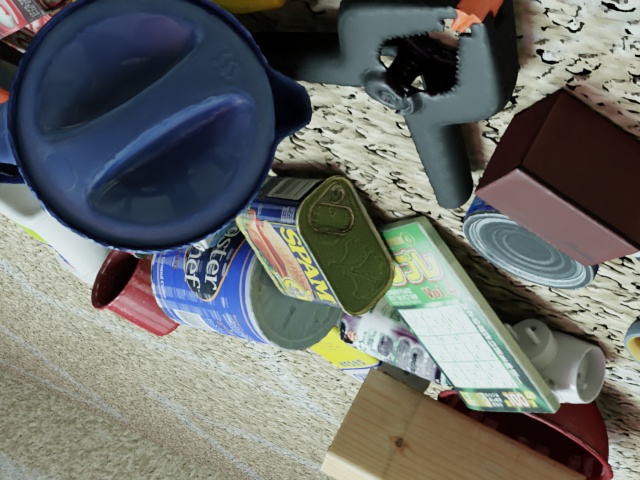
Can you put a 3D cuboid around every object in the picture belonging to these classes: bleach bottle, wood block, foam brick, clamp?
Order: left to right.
[{"bbox_3d":[-0.268,-0.007,1.140,0.103,0.068,0.250,32,165,22],"label":"bleach bottle"},{"bbox_3d":[0.034,-0.090,0.550,0.164,0.036,0.210,30,163,-1],"label":"clamp"},{"bbox_3d":[0.114,0.206,0.940,0.206,0.090,0.090,27,160,7],"label":"wood block"},{"bbox_3d":[0.129,-0.030,0.546,0.078,0.051,0.053,32,162,-10],"label":"foam brick"}]

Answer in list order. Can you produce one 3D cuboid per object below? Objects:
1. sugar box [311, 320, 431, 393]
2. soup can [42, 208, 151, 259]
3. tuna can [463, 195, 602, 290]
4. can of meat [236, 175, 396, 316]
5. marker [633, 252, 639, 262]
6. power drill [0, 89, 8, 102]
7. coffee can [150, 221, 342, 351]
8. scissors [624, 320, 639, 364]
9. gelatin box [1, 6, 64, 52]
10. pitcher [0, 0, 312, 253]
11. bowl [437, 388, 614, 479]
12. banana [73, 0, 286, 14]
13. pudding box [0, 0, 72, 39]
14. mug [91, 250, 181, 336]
[{"bbox_3d":[0.020,0.087,1.008,0.176,0.048,0.094,39,158,-25],"label":"sugar box"},{"bbox_3d":[-0.190,-0.034,0.959,0.102,0.068,0.068,23,161,17],"label":"soup can"},{"bbox_3d":[0.129,-0.006,0.636,0.086,0.033,0.086,25,161,9],"label":"tuna can"},{"bbox_3d":[-0.005,0.001,0.782,0.084,0.057,0.102,9,136,52],"label":"can of meat"},{"bbox_3d":[0.216,0.027,0.623,0.121,0.020,0.020,37,159,-24],"label":"marker"},{"bbox_3d":[-0.224,-0.108,0.831,0.187,0.057,0.185,31,161,-5],"label":"power drill"},{"bbox_3d":[-0.061,0.032,0.892,0.141,0.102,0.102,6,151,48],"label":"coffee can"},{"bbox_3d":[0.246,0.101,0.776,0.096,0.016,0.202,29,161,4],"label":"scissors"},{"bbox_3d":[-0.200,-0.154,0.719,0.073,0.030,0.089,30,162,-5],"label":"gelatin box"},{"bbox_3d":[-0.105,-0.054,0.632,0.149,0.145,0.243,37,174,-2],"label":"pitcher"},{"bbox_3d":[0.185,0.149,0.921,0.162,0.055,0.162,25,161,9],"label":"bowl"},{"bbox_3d":[-0.094,-0.140,0.608,0.069,0.037,0.198,18,171,-33],"label":"banana"},{"bbox_3d":[-0.194,-0.174,0.608,0.090,0.039,0.113,-2,127,56],"label":"pudding box"},{"bbox_3d":[-0.186,0.045,1.144,0.081,0.093,0.117,34,-169,-30],"label":"mug"}]
